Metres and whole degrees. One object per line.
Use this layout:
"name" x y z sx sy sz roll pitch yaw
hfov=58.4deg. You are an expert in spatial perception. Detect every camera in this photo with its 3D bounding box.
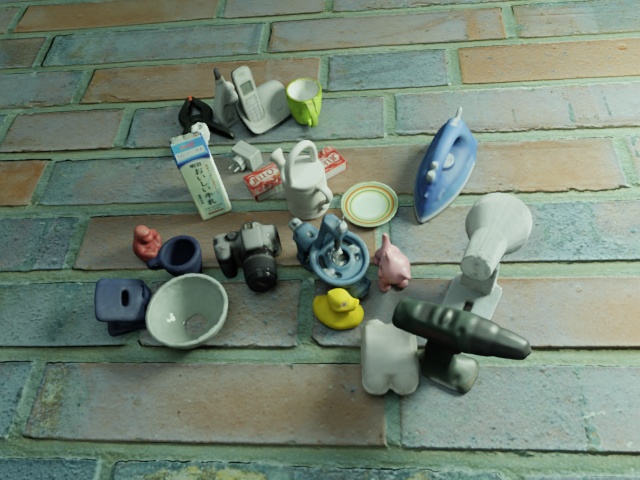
"camera" -0.150 0.038 1.216 0.143 0.101 0.136 -14 54 -2

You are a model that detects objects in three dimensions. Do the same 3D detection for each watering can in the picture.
"watering can" -0.044 -0.143 1.274 0.172 0.194 0.101 14 58 17

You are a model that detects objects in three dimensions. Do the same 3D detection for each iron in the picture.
"iron" 0.273 -0.172 1.285 0.118 0.142 0.258 18 59 20

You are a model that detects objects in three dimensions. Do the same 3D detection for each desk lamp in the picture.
"desk lamp" 0.309 0.045 1.080 0.117 0.214 0.203 20 60 21

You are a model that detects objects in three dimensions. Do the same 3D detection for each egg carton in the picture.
"egg carton" 0.130 0.217 1.070 0.107 0.069 0.150 -4 54 5

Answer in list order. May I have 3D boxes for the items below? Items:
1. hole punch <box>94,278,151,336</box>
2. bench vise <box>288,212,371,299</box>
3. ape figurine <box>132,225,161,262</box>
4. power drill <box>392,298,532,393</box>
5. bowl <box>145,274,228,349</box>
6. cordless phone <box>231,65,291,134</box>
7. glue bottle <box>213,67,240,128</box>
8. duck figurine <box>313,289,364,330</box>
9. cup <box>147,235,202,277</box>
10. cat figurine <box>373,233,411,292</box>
"hole punch" -0.407 0.130 1.192 0.101 0.091 0.108 -14 54 -2
"bench vise" 0.005 0.013 1.140 0.206 0.220 0.122 20 60 20
"ape figurine" -0.388 0.003 1.279 0.076 0.092 0.078 9 56 14
"power drill" 0.237 0.185 0.993 0.229 0.209 0.076 20 60 21
"bowl" -0.261 0.155 1.164 0.167 0.075 0.167 -4 54 5
"cordless phone" -0.151 -0.376 1.460 0.148 0.185 0.094 -39 59 -19
"glue bottle" -0.246 -0.372 1.478 0.078 0.173 0.037 -37 58 -17
"duck figurine" 0.034 0.127 1.138 0.104 0.086 0.077 12 57 16
"cup" -0.302 0.056 1.228 0.118 0.095 0.091 -19 54 -6
"cat figurine" 0.145 0.045 1.162 0.067 0.118 0.127 -11 54 0
